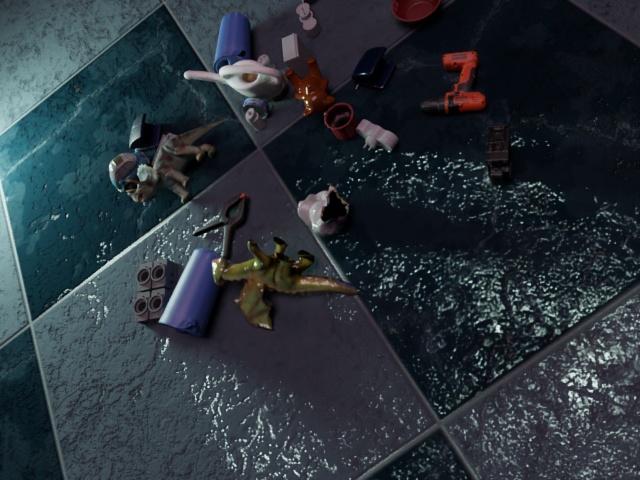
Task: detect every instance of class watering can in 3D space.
[{"bbox_3d":[-0.259,-0.533,1.716,0.348,0.224,0.104,7,89,26],"label":"watering can"}]

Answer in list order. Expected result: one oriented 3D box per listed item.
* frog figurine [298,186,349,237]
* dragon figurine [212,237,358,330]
[{"bbox_3d":[0.005,-0.075,1.482,0.158,0.122,0.139,-22,64,55],"label":"frog figurine"},{"bbox_3d":[-0.123,0.137,1.425,0.412,0.123,0.240,29,106,9],"label":"dragon figurine"}]
